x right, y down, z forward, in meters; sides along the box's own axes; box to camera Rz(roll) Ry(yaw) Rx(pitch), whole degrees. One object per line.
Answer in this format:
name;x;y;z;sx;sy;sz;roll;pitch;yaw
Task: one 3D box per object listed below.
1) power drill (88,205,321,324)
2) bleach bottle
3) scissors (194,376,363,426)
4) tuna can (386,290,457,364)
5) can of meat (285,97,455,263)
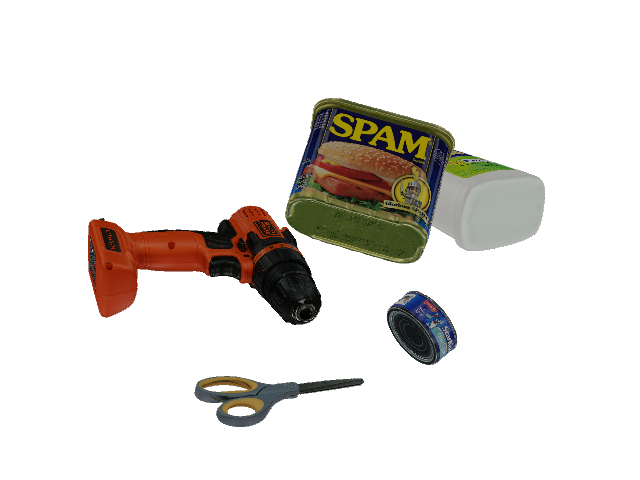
power drill;-0.105;0.026;0.944;0.187;0.057;0.185;-2;24;-20
bleach bottle;0.099;-0.063;1.046;0.102;0.068;0.251;-9;23;-31
scissors;-0.038;0.177;1.189;0.201;0.016;0.096;3;24;-13
tuna can;0.118;0.104;1.254;0.033;0.086;0.086;-36;17;-24
can of meat;0.033;-0.040;0.730;0.102;0.084;0.057;16;-29;2
